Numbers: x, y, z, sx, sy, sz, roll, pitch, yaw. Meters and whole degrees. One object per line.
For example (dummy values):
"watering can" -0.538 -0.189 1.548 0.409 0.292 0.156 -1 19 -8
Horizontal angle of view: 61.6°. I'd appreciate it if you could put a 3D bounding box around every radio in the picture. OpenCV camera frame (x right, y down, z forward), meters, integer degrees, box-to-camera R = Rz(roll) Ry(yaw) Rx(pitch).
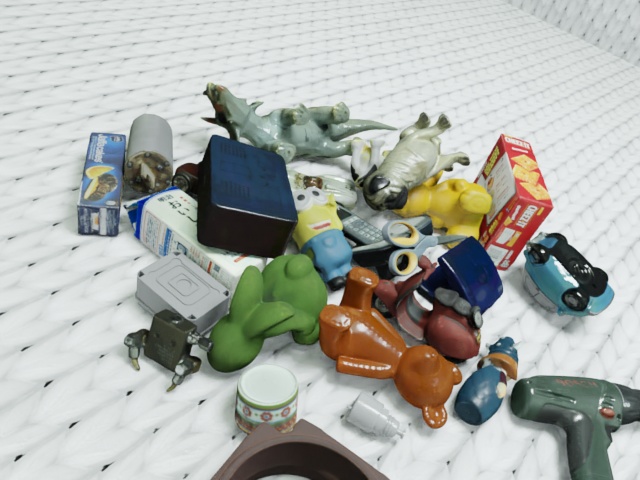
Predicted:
"radio" -0.114 -0.070 0.817 0.131 0.073 0.230 14 32 -20

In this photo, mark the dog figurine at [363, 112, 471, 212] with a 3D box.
"dog figurine" 0.141 -0.128 0.956 0.190 0.172 0.121 -33 94 -6

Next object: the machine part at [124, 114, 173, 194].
"machine part" -0.290 -0.151 0.917 0.079 0.079 0.243 2 31 -18

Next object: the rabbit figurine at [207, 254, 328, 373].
"rabbit figurine" -0.069 0.104 0.694 0.121 0.159 0.170 42 60 12

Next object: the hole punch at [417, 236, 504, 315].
"hole punch" 0.239 0.066 0.879 0.116 0.092 0.142 43 42 21

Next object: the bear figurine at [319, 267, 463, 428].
"bear figurine" 0.098 0.145 0.709 0.196 0.131 0.120 26 47 19

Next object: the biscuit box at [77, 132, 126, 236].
"biscuit box" -0.348 -0.095 0.864 0.059 0.062 0.203 3 43 -19

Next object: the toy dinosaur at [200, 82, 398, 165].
"toy dinosaur" -0.045 -0.214 1.064 0.405 0.131 0.192 -3 14 -42

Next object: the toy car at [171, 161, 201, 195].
"toy car" -0.156 -0.071 0.912 0.202 0.053 0.089 28 26 5

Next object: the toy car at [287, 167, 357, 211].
"toy car" -0.030 -0.094 0.981 0.202 0.056 0.073 11 41 -9

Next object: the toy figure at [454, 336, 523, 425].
"toy figure" 0.240 0.193 0.754 0.064 0.057 0.154 18 38 35

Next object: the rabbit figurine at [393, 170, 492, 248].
"rabbit figurine" 0.219 -0.079 1.010 0.173 0.121 0.162 5 42 0

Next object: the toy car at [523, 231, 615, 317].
"toy car" 0.405 0.070 0.917 0.109 0.103 0.162 -28 69 -39

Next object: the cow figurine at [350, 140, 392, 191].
"cow figurine" 0.108 -0.131 1.035 0.068 0.098 0.167 5 -4 24

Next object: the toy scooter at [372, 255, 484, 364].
"toy scooter" 0.164 0.094 0.781 0.184 0.135 0.075 31 40 14

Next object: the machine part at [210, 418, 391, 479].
"machine part" -0.024 0.295 0.525 0.201 0.087 0.201 31 41 16

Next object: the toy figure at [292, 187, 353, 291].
"toy figure" -0.005 -0.002 0.861 0.082 0.089 0.180 -9 66 -48

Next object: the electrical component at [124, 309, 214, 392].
"electrical component" -0.189 0.134 0.662 0.102 0.078 0.045 30 22 14

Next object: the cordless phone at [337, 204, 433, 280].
"cordless phone" 0.086 -0.024 0.929 0.184 0.088 0.146 36 44 27

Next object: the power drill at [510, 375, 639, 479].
"power drill" 0.378 0.268 0.705 0.232 0.085 0.207 13 44 -3
